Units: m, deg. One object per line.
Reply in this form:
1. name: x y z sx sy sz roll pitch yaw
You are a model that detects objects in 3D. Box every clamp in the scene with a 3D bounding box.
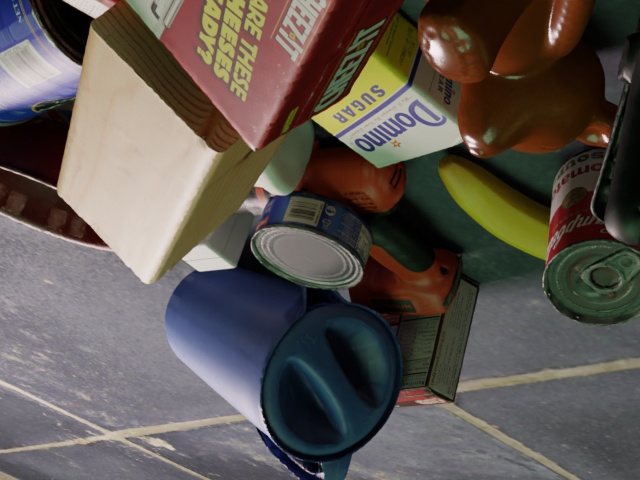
1. clamp: 0.163 -0.079 0.522 0.039 0.171 0.120 15 179 3

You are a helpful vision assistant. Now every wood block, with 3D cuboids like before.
1. wood block: -0.079 -0.062 0.602 0.090 0.090 0.206 46 153 2

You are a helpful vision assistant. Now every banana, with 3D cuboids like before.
1. banana: 0.174 -0.012 0.767 0.198 0.037 0.070 16 132 1

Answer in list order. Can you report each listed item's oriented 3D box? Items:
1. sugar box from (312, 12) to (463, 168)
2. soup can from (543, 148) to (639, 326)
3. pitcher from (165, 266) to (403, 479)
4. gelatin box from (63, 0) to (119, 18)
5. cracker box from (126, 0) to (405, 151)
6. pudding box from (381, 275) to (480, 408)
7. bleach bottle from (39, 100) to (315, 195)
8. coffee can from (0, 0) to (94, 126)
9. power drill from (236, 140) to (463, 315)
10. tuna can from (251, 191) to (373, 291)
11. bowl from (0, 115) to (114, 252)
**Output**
1. sugar box: 0.012 -0.113 0.660 0.176 0.048 0.094 36 150 -29
2. soup can: 0.179 -0.004 0.678 0.068 0.102 0.068 8 130 10
3. pitcher: -0.045 0.105 0.946 0.144 0.149 0.243 37 171 -30
4. gelatin box: -0.118 -0.168 0.586 0.073 0.089 0.030 28 154 -19
5. cracker box: -0.048 -0.169 0.438 0.214 0.072 0.164 49 147 10
6. pudding box: 0.085 0.088 0.926 0.039 0.113 0.090 30 153 -31
7. bleach bottle: -0.136 -0.090 0.786 0.251 0.068 0.102 7 153 28
8. coffee can: -0.174 -0.136 0.671 0.141 0.102 0.102 -11 142 45
9. power drill: 0.016 -0.007 0.851 0.185 0.057 0.187 0 150 38
10. tuna can: -0.005 0.001 0.781 0.086 0.033 0.086 15 152 8
11. bowl: -0.198 -0.048 0.781 0.162 0.055 0.162 18 165 5
